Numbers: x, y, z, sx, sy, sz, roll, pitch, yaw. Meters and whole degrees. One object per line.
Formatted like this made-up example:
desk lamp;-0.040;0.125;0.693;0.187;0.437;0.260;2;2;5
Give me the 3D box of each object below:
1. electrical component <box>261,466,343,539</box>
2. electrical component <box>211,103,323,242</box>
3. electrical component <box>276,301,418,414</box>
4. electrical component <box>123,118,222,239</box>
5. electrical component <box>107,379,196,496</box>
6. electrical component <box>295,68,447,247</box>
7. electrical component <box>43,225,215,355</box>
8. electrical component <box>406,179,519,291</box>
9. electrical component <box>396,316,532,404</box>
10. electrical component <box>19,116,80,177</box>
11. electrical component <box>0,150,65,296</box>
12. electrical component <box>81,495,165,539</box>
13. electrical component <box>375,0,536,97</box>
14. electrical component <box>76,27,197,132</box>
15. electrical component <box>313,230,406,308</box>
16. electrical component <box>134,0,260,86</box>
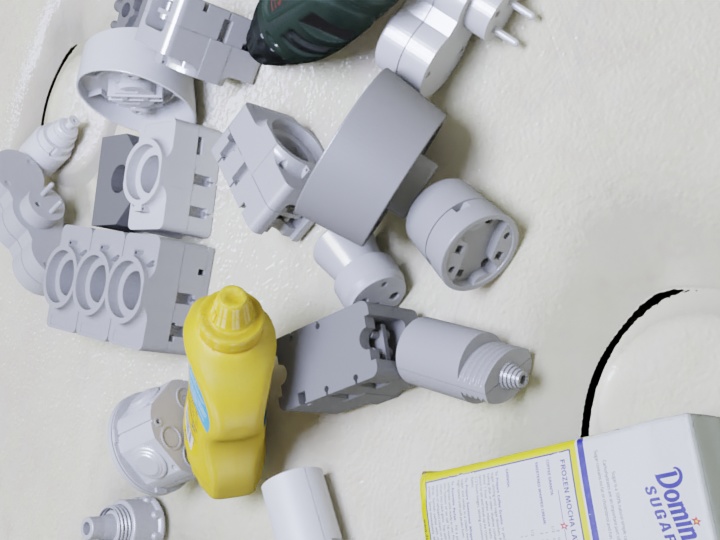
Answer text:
electrical component;-0.035;0.177;0.714;0.043;0.043;0.081;-38;57;33
electrical component;-0.061;-0.074;0.785;0.055;0.050;0.089;-48;53;28
electrical component;-0.005;0.059;0.699;0.089;0.056;0.050;-26;65;39
electrical component;-0.154;-0.074;0.872;0.050;0.056;0.089;1;83;45
electrical component;-0.145;0.125;0.809;0.051;0.080;0.080;-27;64;32
electrical component;0.013;-0.065;0.677;0.060;0.108;0.108;33;110;1
electrical component;-0.197;0.014;0.893;0.150;0.062;0.089;8;87;45
electrical component;0.060;-0.023;0.654;0.055;0.055;0.047;-58;44;19
electrical component;0.065;0.056;0.640;0.081;0.043;0.043;13;91;45
electrical component;-0.294;-0.122;1.032;0.078;0.040;0.040;-35;59;35
electrical component;-0.298;-0.053;0.994;0.074;0.052;0.138;-36;77;35
electrical component;-0.188;0.202;0.847;0.048;0.062;0.048;-10;76;43
electrical component;0.074;-0.168;0.672;0.074;0.052;0.138;37;110;15
electrical component;-0.184;-0.154;0.893;0.099;0.099;0.064;-20;62;41
electrical component;0.000;0.000;0.714;0.045;0.045;0.055;-51;51;25
electrical component;-0.123;-0.180;0.839;0.050;0.089;0.055;33;105;43
